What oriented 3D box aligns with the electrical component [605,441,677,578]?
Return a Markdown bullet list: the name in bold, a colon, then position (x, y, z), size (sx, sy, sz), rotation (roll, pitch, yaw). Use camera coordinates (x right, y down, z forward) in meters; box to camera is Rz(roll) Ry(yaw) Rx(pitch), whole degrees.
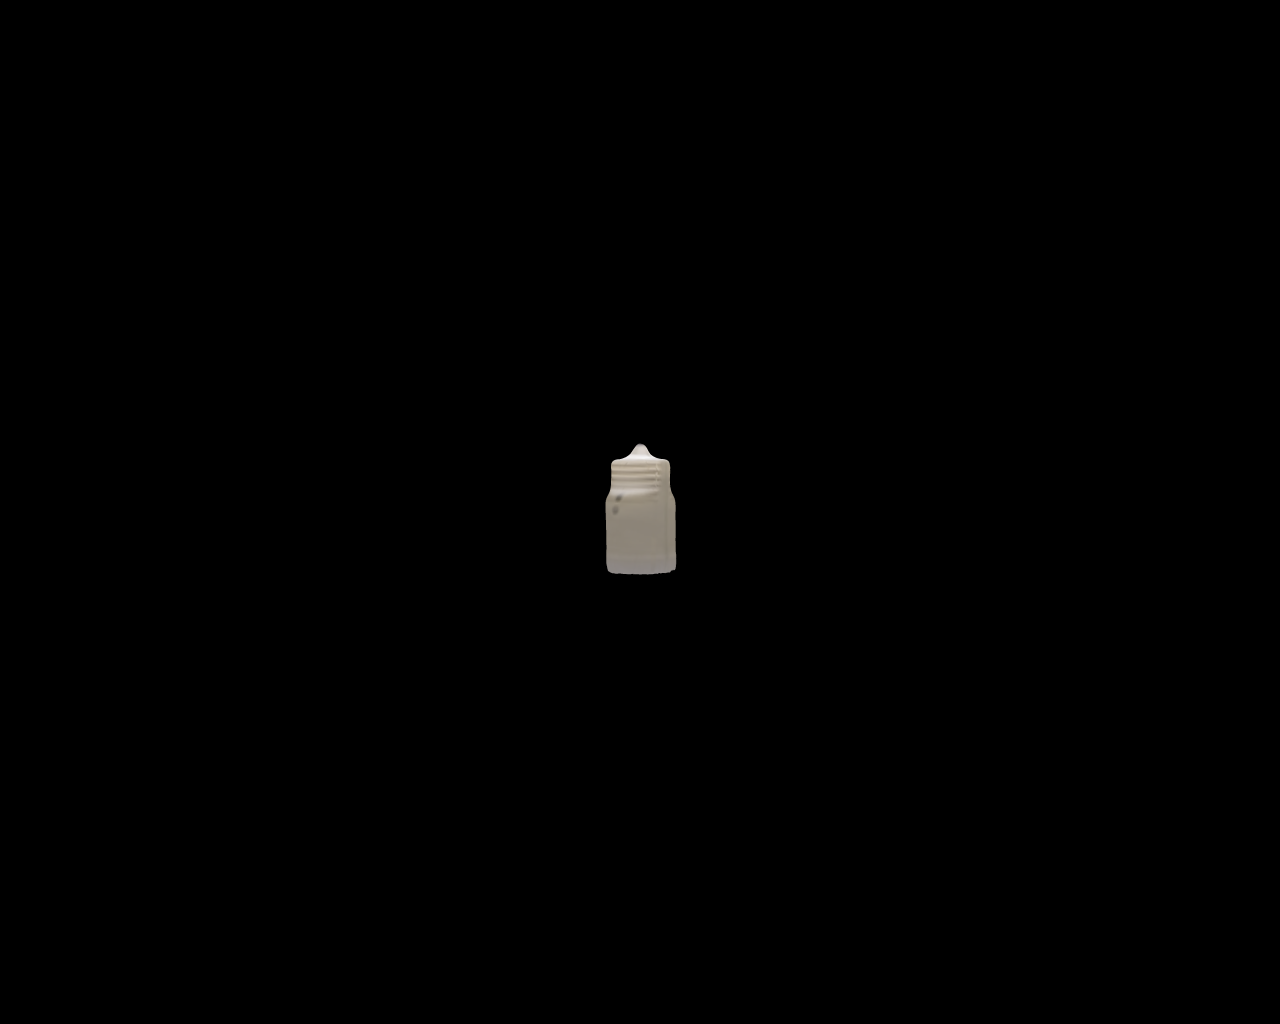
- **electrical component**: position (0.001, -0.003, 0.650), size (0.043, 0.081, 0.043), rotation (0, 2, 0)
